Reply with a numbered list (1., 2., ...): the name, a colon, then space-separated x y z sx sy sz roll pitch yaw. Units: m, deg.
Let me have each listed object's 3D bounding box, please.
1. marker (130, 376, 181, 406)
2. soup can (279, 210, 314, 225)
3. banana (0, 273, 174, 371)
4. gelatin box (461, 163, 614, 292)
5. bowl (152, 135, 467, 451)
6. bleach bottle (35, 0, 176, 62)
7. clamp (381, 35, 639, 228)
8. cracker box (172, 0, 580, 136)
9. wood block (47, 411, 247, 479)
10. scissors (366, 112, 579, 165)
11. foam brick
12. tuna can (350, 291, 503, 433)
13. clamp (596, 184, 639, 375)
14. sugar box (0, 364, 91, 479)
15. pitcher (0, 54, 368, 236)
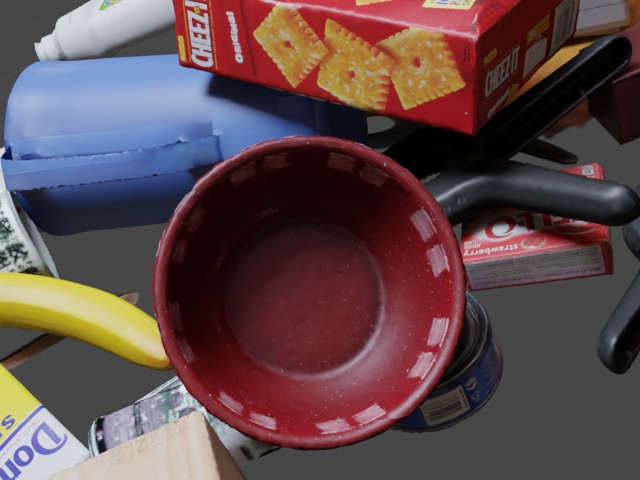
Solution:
1. marker: -0.081 0.090 0.659 0.121 0.020 0.020 -33 39 -11
2. soup can: -0.004 0.001 0.656 0.068 0.102 0.068 -14 40 12
3. banana: -0.183 0.053 0.714 0.198 0.037 0.069 7 37 6
4. gelatin box: 0.132 -0.008 0.655 0.089 0.030 0.073 -9 40 18
5. bowl: -0.006 0.029 0.568 0.162 0.162 0.055 -29 -4 -7
6. bleach bottle: -0.159 -0.233 1.039 0.251 0.068 0.102 -23 27 7
7. clamp: 0.103 -0.054 0.666 0.210 0.036 0.164 -12 39 32
8. cracker box: 0.038 -0.151 0.683 0.214 0.072 0.164 18 40 27
9. wood block: -0.057 0.190 0.474 0.090 0.091 0.206 -24 39 0
10. scissors: 0.086 -0.075 0.769 0.096 0.016 0.202 -33 39 -9
11. foam brick: 0.221 -0.110 0.712 0.078 0.051 0.053 -23 37 1
12. tuna can: 0.058 0.065 0.606 0.086 0.033 0.086 -14 40 12
13. clamp: 0.220 0.005 0.590 0.120 0.039 0.171 -1 43 22
14. sugar box: -0.209 0.131 0.655 0.093 0.048 0.176 -41 41 -21
15. pitcher: -0.097 -0.071 0.765 0.243 0.145 0.149 -3 58 19
